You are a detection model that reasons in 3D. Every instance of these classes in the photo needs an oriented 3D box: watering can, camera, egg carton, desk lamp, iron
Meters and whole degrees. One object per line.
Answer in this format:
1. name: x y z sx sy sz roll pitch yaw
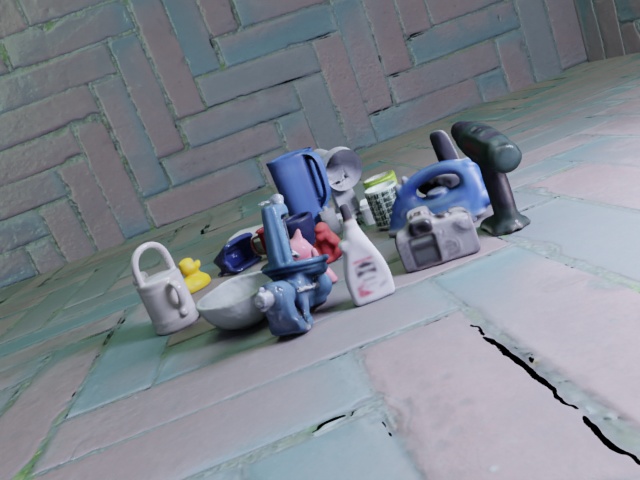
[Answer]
1. watering can: -0.349 0.099 1.237 0.172 0.194 0.101 -14 15 28
2. camera: 0.211 -0.021 1.070 0.143 0.101 0.137 -18 13 12
3. egg carton: -0.197 0.003 1.674 0.150 0.069 0.107 -15 14 22
4. desk lamp: 0.047 -0.168 1.672 0.118 0.214 0.202 -25 14 -19
5. iron: 0.249 -0.101 1.247 0.257 0.141 0.119 -15 14 22

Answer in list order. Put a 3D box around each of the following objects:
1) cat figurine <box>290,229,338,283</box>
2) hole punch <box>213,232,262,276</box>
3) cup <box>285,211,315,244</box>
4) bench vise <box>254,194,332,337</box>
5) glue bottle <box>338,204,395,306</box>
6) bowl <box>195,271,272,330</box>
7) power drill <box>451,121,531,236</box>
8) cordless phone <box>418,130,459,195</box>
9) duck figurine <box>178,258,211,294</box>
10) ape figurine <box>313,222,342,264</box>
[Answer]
1. cat figurine: -0.030 0.037 1.170 0.067 0.118 0.127 -26 14 -22
2. hole punch: -0.230 0.036 1.542 0.100 0.091 0.109 -7 19 46
3. cup: -0.060 -0.009 1.456 0.118 0.095 0.091 -26 14 -21
4. bench vise: -0.052 0.037 0.973 0.121 0.220 0.207 -18 13 10
5. glue bottle: 0.065 0.021 0.963 0.078 0.173 0.037 -22 13 -5
6. bowl: -0.146 0.124 1.088 0.167 0.075 0.167 -20 13 5
7. power drill: 0.318 -0.122 1.078 0.075 0.208 0.229 -21 13 -2
8. cordless phone: 0.290 -0.174 1.385 0.094 0.185 0.147 -28 15 -29
9. duck figurine: -0.344 0.092 1.503 0.077 0.086 0.105 -10 17 39
10. ape figurine: 0.012 0.005 1.294 0.077 0.092 0.076 -12 16 33
